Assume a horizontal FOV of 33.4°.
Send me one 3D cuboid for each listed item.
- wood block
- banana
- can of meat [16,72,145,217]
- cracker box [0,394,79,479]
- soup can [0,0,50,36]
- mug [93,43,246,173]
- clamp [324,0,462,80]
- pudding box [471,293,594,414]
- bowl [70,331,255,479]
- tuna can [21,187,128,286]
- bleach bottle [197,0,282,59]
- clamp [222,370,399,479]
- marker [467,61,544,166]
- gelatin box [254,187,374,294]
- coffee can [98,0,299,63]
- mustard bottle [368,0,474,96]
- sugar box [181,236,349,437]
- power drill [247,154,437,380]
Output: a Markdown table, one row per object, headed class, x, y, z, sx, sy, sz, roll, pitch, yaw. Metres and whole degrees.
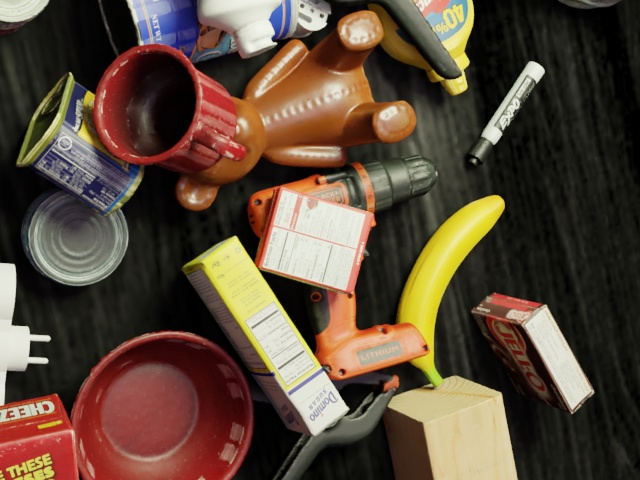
| class | x | y | z | sx | sy | sz | roll | pitch | yaw |
| --- | --- | --- | --- | --- | --- | --- | --- | --- | --- |
| wood block | 0.135 | 0.249 | 1.034 | 0.090 | 0.091 | 0.206 | -16 | 101 | -21 |
| banana | 0.118 | 0.040 | 1.037 | 0.069 | 0.037 | 0.198 | 23 | 87 | -32 |
| can of meat | -0.189 | -0.076 | 0.862 | 0.083 | 0.102 | 0.057 | 35 | 115 | -25 |
| cracker box | -0.273 | 0.242 | 0.847 | 0.164 | 0.072 | 0.214 | -10 | 114 | -22 |
| soup can | -0.246 | -0.196 | 0.824 | 0.068 | 0.102 | 0.068 | -2 | 96 | -23 |
| mug | -0.107 | -0.092 | 0.831 | 0.117 | 0.081 | 0.093 | 27 | 94 | 21 |
| clamp | 0.054 | -0.231 | 0.925 | 0.209 | 0.036 | 0.164 | 6 | 99 | -14 |
| pudding box | 0.208 | 0.110 | 1.051 | 0.039 | 0.090 | 0.113 | -39 | 109 | -16 |
| bowl | -0.141 | 0.155 | 0.928 | 0.161 | 0.055 | 0.162 | -2 | 96 | -23 |
| tuna can | -0.205 | -0.004 | 0.897 | 0.086 | 0.034 | 0.086 | -2 | 96 | -22 |
| bleach bottle | -0.101 | -0.256 | 0.803 | 0.102 | 0.068 | 0.251 | -24 | 94 | -19 |
| clamp | -0.002 | 0.173 | 0.995 | 0.171 | 0.039 | 0.120 | -12 | 96 | -19 |
| marker | 0.182 | -0.124 | 1.055 | 0.020 | 0.020 | 0.121 | 38 | 81 | -21 |
| gelatin box | -0.006 | 0.001 | 0.921 | 0.089 | 0.030 | 0.073 | 16 | 84 | -11 |
| coffee can | -0.102 | -0.200 | 0.884 | 0.140 | 0.103 | 0.103 | -20 | 102 | -20 |
| mustard bottle | 0.088 | -0.221 | 0.985 | 0.096 | 0.058 | 0.191 | -33 | 107 | -15 |
| sugar box | -0.049 | 0.084 | 0.921 | 0.048 | 0.093 | 0.176 | -37 | 96 | -16 |
| power drill | 0.040 | 0.023 | 0.977 | 0.184 | 0.057 | 0.187 | -15 | 89 | -14 |
